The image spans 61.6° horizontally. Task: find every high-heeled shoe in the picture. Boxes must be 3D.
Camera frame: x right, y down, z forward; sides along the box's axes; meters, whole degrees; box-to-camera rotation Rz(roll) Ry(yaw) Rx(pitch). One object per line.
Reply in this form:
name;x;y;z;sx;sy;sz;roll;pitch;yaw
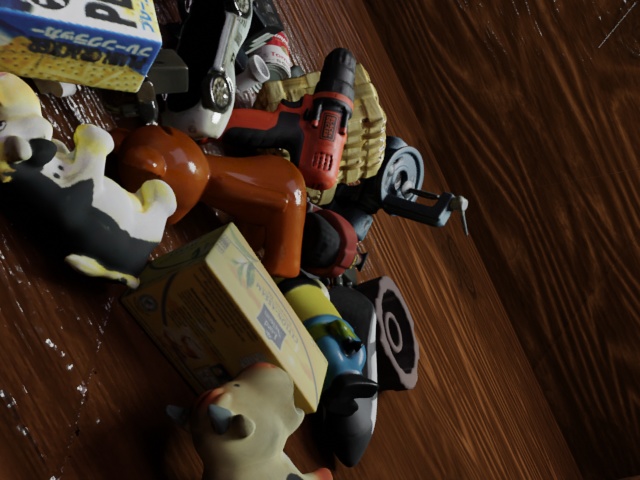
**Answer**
high-heeled shoe;0.035;0.164;0.702;0.249;0.086;0.145;-82;168;-70

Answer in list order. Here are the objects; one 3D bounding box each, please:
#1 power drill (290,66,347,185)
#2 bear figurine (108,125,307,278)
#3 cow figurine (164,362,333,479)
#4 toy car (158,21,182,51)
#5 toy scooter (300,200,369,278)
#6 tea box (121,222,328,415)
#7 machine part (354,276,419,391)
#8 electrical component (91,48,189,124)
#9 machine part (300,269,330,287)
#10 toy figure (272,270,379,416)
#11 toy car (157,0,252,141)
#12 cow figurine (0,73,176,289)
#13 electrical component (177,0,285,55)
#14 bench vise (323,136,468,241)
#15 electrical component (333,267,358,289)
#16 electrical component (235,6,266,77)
power drill;0.003;-0.226;1.022;0.231;0.086;0.207;56;31;-18
bear figurine;-0.111;-0.038;0.528;0.196;0.120;0.131;1;109;-40
cow figurine;-0.056;0.188;0.393;0.127;0.086;0.195;26;63;-41
toy car;-0.204;-0.224;0.557;0.202;0.053;0.089;33;55;-55
toy scooter;-0.001;-0.002;0.659;0.135;0.075;0.184;24;5;-41
tea box;-0.078;0.082;0.473;0.169;0.098;0.068;60;23;-19
machine part;0.102;0.148;0.848;0.179;0.056;0.179;45;36;-47
electrical component;-0.167;-0.149;0.501;0.078;0.045;0.102;-15;43;-33
machine part;-0.018;0.049;0.728;0.139;0.039;0.084;-67;137;-64
toy figure;-0.009;0.098;0.575;0.089;0.082;0.180;56;0;-44
toy car;-0.120;-0.196;0.568;0.056;0.074;0.201;44;50;-59
cow figurine;-0.187;-0.035;0.387;0.167;0.068;0.098;45;38;-39
electrical component;-0.118;-0.295;0.746;0.058;0.115;0.134;67;17;-9
bench vise;0.124;-0.066;0.892;0.223;0.241;0.128;-54;138;-17
electrical component;0.036;0.049;0.872;0.063;0.021;0.094;47;29;-38
electrical component;-0.124;-0.239;0.670;0.074;0.119;0.048;54;24;-34
